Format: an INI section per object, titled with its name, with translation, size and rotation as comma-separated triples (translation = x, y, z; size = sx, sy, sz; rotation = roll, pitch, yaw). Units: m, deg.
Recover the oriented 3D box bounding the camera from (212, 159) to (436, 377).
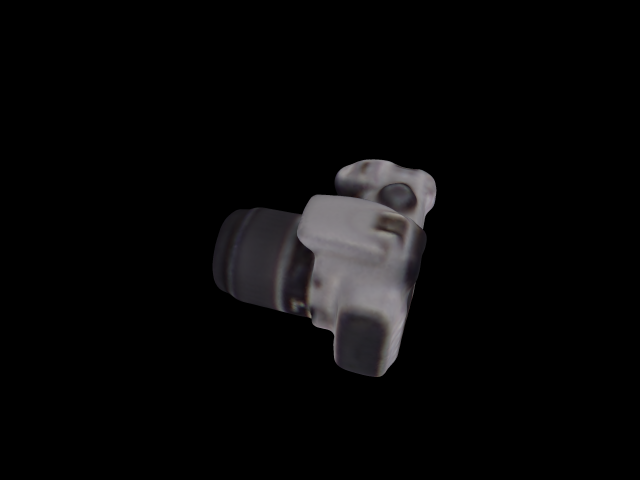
[camera]
translation = 0.004, 0.001, 0.400
size = 0.136, 0.101, 0.143
rotation = 12, 50, 10
